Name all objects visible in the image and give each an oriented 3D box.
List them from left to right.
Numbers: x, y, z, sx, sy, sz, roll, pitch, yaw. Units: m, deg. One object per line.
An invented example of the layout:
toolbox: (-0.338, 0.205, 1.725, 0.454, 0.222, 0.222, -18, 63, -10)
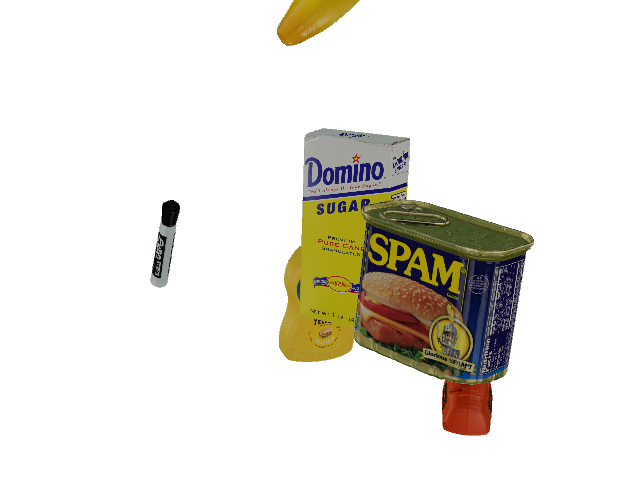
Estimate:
marker: (-0.166, 0.003, 1.144, 0.020, 0.121, 0.020, 9, 43, -9)
mustard bottle: (0.001, 0.058, 1.347, 0.096, 0.192, 0.058, -5, 26, -20)
sugar box: (0.030, -0.010, 0.984, 0.093, 0.176, 0.048, 9, 18, 29)
banana: (0.027, -0.217, 0.771, 0.070, 0.197, 0.037, -8, -40, 39)
can of meat: (0.069, 0.029, 0.632, 0.102, 0.084, 0.057, 20, 23, 39)
power drill: (0.166, 0.114, 1.157, 0.057, 0.188, 0.184, 6, 25, 8)
